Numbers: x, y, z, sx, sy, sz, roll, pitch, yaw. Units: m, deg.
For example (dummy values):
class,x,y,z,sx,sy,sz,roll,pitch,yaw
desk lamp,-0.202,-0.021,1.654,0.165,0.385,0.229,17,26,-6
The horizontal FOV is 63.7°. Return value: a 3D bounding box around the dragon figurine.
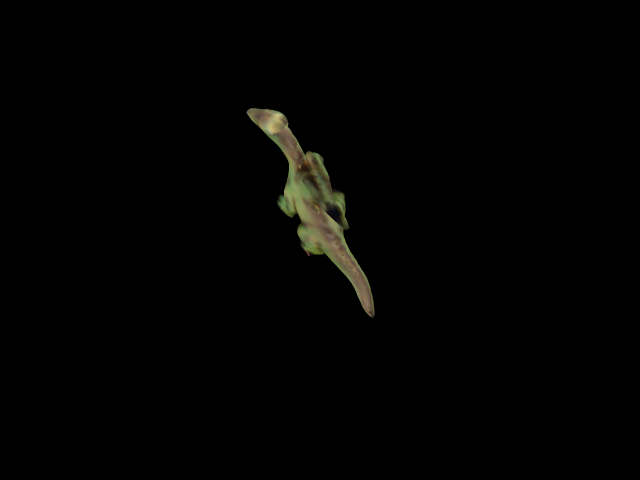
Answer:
class,x,y,z,sx,sy,sz,roll,pitch,yaw
dragon figurine,0.003,-0.043,0.850,0.122,0.411,0.242,-32,-3,-1
